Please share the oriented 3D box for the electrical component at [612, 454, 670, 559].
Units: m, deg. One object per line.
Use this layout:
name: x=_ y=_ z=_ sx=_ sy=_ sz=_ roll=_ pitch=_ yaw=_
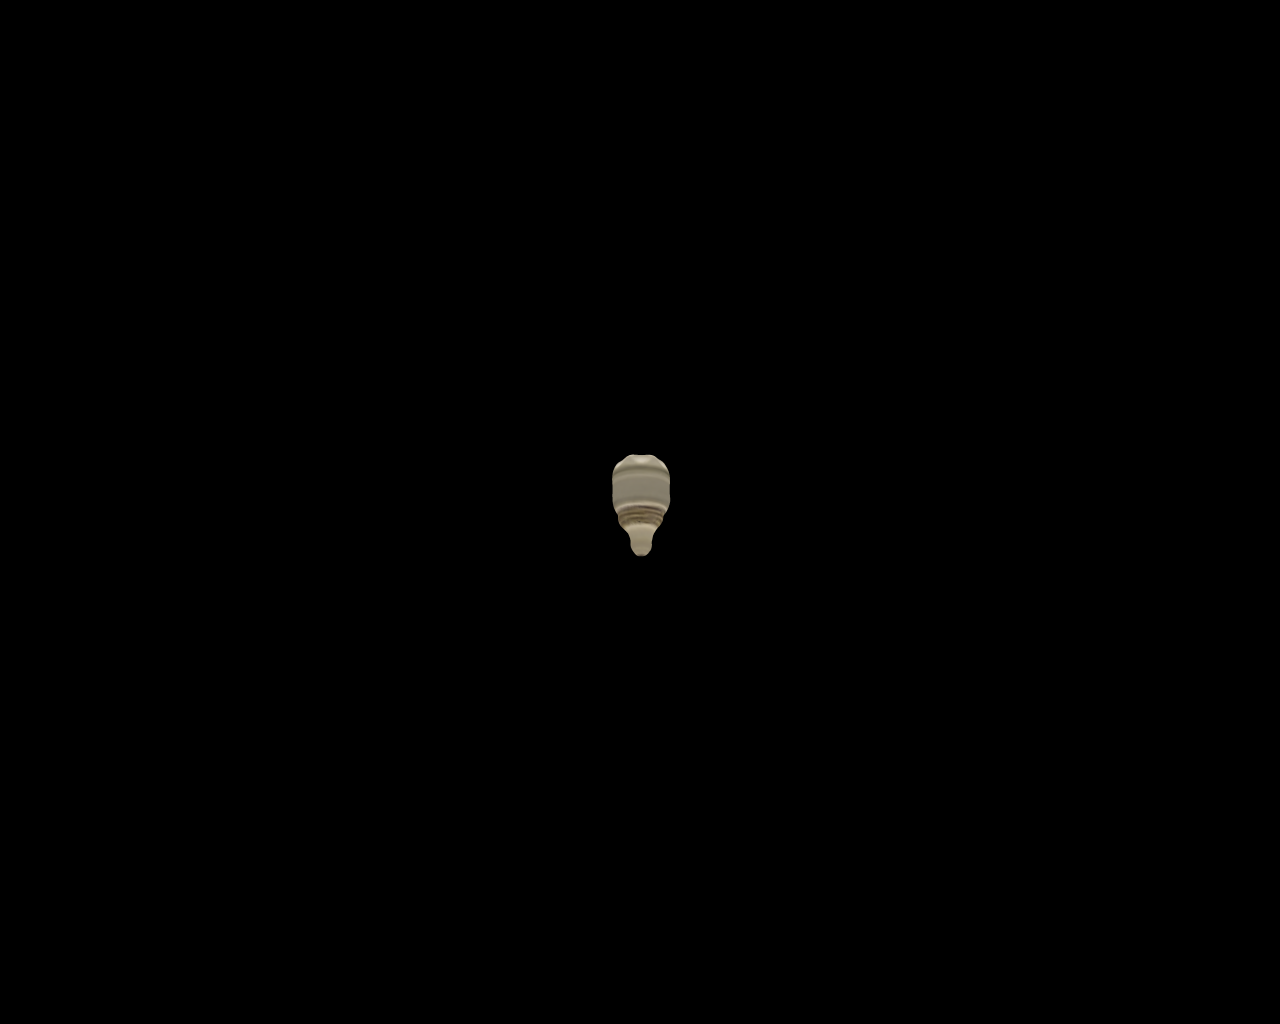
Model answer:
electrical component: x=0.001 y=-0.003 z=0.650 sx=0.035 sy=0.061 sz=0.035 roll=0 pitch=-18 yaw=0
